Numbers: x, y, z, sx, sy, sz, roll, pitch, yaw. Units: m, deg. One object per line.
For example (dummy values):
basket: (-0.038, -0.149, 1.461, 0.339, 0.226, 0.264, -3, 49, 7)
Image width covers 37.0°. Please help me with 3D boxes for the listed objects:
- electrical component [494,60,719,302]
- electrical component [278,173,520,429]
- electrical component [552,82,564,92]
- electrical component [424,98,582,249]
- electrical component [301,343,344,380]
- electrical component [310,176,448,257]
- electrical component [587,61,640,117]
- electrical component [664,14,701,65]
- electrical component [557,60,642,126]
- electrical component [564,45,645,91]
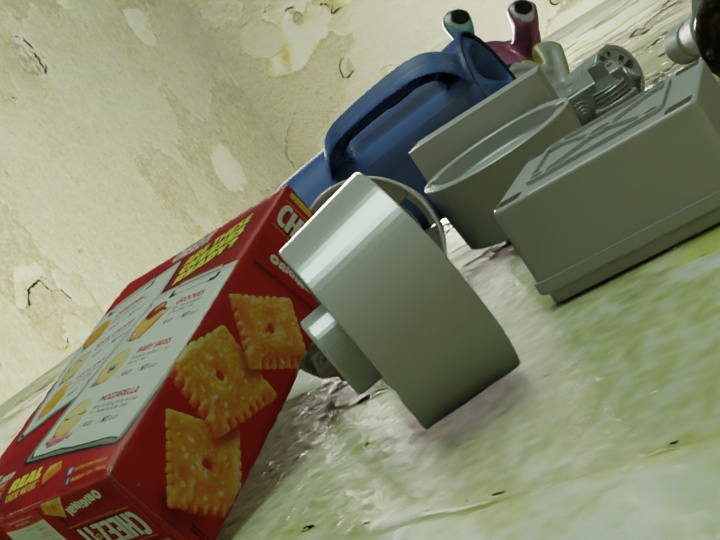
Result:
electrical component: (0.132, -0.046, 0.530, 0.109, 0.056, 0.108, -30, 8, 27)
electrical component: (0.010, 0.019, 0.460, 0.060, 0.108, 0.108, -40, 8, -3)
electrical component: (0.183, -0.143, 0.994, 0.040, 0.040, 0.078, -35, -12, -9)
electrical component: (0.103, -0.056, 0.692, 0.108, 0.060, 0.108, -33, 10, 7)
electrical component: (-0.012, 0.039, 0.641, 0.055, 0.048, 0.066, -13, 21, 49)
electrical component: (0.010, -0.012, 0.687, 0.099, 0.099, 0.064, -32, 2, 13)
electrical component: (0.184, -0.121, 0.771, 0.035, 0.061, 0.035, -33, 7, 4)
electrical component: (0.286, -0.197, 0.910, 0.044, 0.044, 0.065, -35, 3, -9)
electrical component: (0.179, -0.124, 0.856, 0.100, 0.048, 0.099, -32, 8, 14)
electrical component: (0.212, -0.162, 0.941, 0.055, 0.055, 0.047, -38, 5, -33)
